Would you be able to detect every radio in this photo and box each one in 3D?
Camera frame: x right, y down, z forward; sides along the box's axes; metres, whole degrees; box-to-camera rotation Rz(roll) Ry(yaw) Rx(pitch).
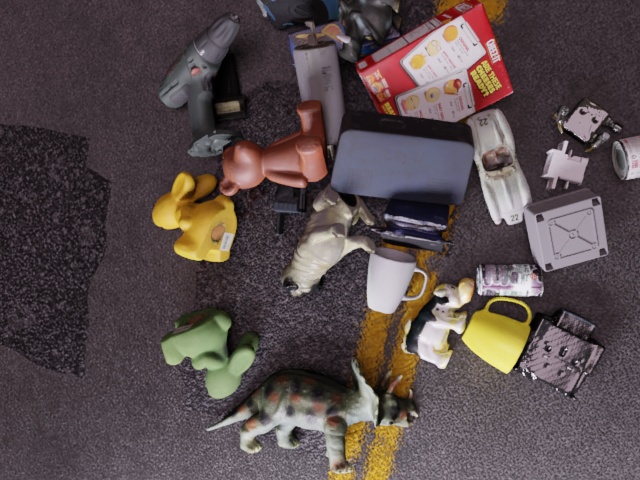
[{"bbox_3d":[0.138,-0.138,0.906,0.230,0.073,0.131,6,132,1],"label":"radio"}]

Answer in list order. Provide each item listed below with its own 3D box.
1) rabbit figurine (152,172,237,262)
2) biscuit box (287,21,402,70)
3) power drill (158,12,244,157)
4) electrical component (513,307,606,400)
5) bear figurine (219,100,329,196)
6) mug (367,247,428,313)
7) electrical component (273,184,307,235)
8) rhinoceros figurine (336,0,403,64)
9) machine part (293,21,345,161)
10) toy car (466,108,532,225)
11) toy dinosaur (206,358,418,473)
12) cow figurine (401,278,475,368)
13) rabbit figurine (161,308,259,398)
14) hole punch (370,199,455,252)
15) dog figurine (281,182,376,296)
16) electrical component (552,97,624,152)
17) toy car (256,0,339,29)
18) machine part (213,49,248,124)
[{"bbox_3d":[-0.252,-0.050,1.026,0.173,0.122,0.162,18,103,30],"label":"rabbit figurine"},{"bbox_3d":[0.046,-0.361,0.973,0.203,0.059,0.062,-11,89,12],"label":"biscuit box"},{"bbox_3d":[-0.205,-0.268,0.978,0.232,0.086,0.207,-23,84,38],"label":"power drill"},{"bbox_3d":[0.407,0.185,0.915,0.115,0.058,0.134,25,97,8],"label":"electrical component"},{"bbox_3d":[-0.086,-0.150,0.914,0.196,0.131,0.120,-1,57,7],"label":"bear figurine"},{"bbox_3d":[0.133,0.077,0.966,0.110,0.081,0.107,15,106,4],"label":"mug"},{"bbox_3d":[-0.056,-0.067,0.999,0.048,0.075,0.119,4,89,13],"label":"electrical component"},{"bbox_3d":[0.084,-0.391,0.896,0.112,0.073,0.190,17,94,10],"label":"rhinoceros figurine"},{"bbox_3d":[0.003,-0.256,0.946,0.079,0.079,0.242,-2,118,12],"label":"machine part"},{"bbox_3d":[0.308,-0.125,0.926,0.074,0.056,0.201,-17,88,12],"label":"toy car"},{"bbox_3d":[-0.029,0.302,0.991,0.405,0.131,0.192,5,81,16],"label":"toy dinosaur"},{"bbox_3d":[0.211,0.135,0.954,0.098,0.068,0.167,21,95,17],"label":"cow figurine"},{"bbox_3d":[-0.196,0.219,1.038,0.159,0.121,0.170,-20,106,6],"label":"rabbit figurine"},{"bbox_3d":[0.168,-0.033,0.935,0.142,0.115,0.092,13,87,11],"label":"hole punch"},{"bbox_3d":[-0.005,-0.003,0.990,0.121,0.172,0.190,33,130,-26],"label":"dog figurine"},{"bbox_3d":[0.444,-0.193,0.899,0.102,0.045,0.078,44,101,8],"label":"electrical component"},{"bbox_3d":[-0.033,-0.451,0.976,0.162,0.109,0.103,5,69,23],"label":"toy car"},{"bbox_3d":[-0.180,-0.299,1.038,0.084,0.039,0.138,-8,92,21],"label":"machine part"}]
